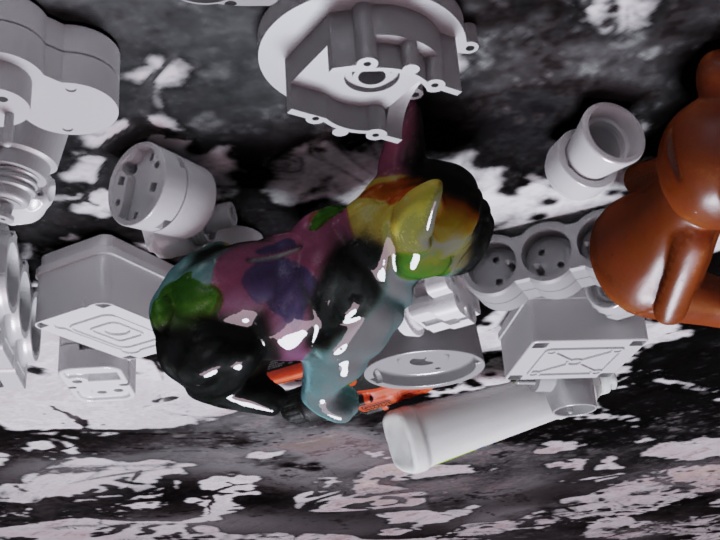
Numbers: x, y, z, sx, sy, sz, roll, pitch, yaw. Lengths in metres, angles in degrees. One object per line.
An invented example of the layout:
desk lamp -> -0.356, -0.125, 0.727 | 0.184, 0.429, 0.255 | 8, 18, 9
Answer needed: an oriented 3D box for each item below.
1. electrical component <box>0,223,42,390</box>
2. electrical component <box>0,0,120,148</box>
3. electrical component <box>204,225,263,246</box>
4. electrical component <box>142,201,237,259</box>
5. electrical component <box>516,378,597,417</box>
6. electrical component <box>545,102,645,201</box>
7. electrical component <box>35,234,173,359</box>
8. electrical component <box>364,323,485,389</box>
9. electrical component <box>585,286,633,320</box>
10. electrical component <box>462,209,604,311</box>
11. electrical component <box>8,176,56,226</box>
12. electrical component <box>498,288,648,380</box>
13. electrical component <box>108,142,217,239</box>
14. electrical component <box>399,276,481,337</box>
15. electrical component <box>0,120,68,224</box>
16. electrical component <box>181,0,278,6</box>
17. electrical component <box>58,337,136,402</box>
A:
electrical component -> -0.277, 0.024, 0.788 | 0.062, 0.089, 0.150 | -1, 156, -7
electrical component -> -0.186, -0.097, 0.546 | 0.052, 0.073, 0.138 | -24, 150, 38
electrical component -> -0.097, -0.003, 0.811 | 0.055, 0.047, 0.055 | -3, 156, -1
electrical component -> -0.117, -0.033, 0.744 | 0.062, 0.043, 0.043 | -11, 156, 12
electrical component -> 0.189, 0.101, 1.058 | 0.079, 0.077, 0.043 | 2, 156, -14
electrical component -> 0.149, -0.075, 0.689 | 0.045, 0.045, 0.055 | 4, 156, -18
electrical component -> -0.189, 0.023, 0.841 | 0.078, 0.057, 0.113 | -17, 153, 27
electrical component -> 0.055, 0.062, 0.967 | 0.108, 0.060, 0.108 | -3, 156, -1
electrical component -> 0.221, 0.016, 0.909 | 0.066, 0.048, 0.055 | -21, 159, 33
electrical component -> 0.156, -0.001, 0.848 | 0.138, 0.052, 0.074 | -13, 155, 20
electrical component -> -0.223, -0.046, 0.708 | 0.035, 0.035, 0.061 | 9, 156, -27
electrical component -> 0.193, 0.059, 0.987 | 0.109, 0.056, 0.108 | -1, 156, -8
electrical component -> -0.126, -0.049, 0.692 | 0.055, 0.055, 0.047 | -21, 155, 34
electrical component -> 0.058, 0.022, 0.881 | 0.057, 0.058, 0.078 | -17, 153, 21
electrical component -> -0.195, -0.065, 0.623 | 0.040, 0.078, 0.040 | 10, 160, 4
electrical component -> -0.061, -0.156, 0.468 | 0.077, 0.044, 0.079 | 10, 152, -29
electrical component -> -0.231, 0.074, 0.950 | 0.054, 0.059, 0.095 | -3, 156, -3
